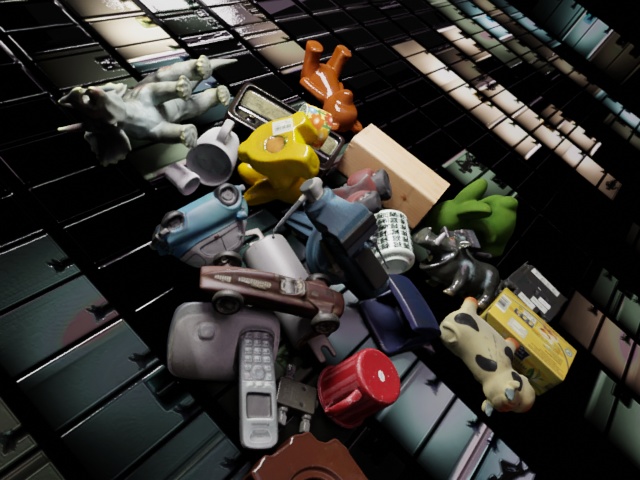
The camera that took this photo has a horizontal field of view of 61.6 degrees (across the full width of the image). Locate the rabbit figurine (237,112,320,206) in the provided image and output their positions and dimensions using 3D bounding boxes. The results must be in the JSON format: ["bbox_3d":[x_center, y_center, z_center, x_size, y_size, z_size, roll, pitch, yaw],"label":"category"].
[{"bbox_3d":[-0.063,-0.113,0.937,0.162,0.173,0.122,-21,60,7],"label":"rabbit figurine"}]

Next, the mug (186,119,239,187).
[{"bbox_3d":[-0.178,-0.164,0.940,0.081,0.109,0.107,20,32,-8],"label":"mug"}]

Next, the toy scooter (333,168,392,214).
[{"bbox_3d":[0.057,-0.078,1.004,0.184,0.135,0.075,-54,127,-63],"label":"toy scooter"}]

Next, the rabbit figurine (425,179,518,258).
[{"bbox_3d":[0.307,-0.041,1.097,0.170,0.159,0.121,1,60,-11],"label":"rabbit figurine"}]

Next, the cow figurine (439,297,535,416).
[{"bbox_3d":[0.278,0.201,0.891,0.195,0.085,0.127,49,39,12],"label":"cow figurine"}]

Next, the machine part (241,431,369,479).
[{"bbox_3d":[-0.012,0.319,0.635,0.179,0.056,0.179,15,46,-16],"label":"machine part"}]

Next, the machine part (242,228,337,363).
[{"bbox_3d":[-0.046,0.077,0.816,0.079,0.079,0.243,-14,59,-38],"label":"machine part"}]

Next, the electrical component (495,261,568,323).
[{"bbox_3d":[0.410,0.117,1.064,0.134,0.058,0.115,-24,65,-42],"label":"electrical component"}]

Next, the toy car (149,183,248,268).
[{"bbox_3d":[-0.167,-0.011,0.809,0.162,0.109,0.103,-35,92,-36],"label":"toy car"}]

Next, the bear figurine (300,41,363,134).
[{"bbox_3d":[0.032,-0.332,1.195,0.120,0.131,0.196,-3,48,-32],"label":"bear figurine"}]

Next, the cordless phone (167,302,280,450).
[{"bbox_3d":[-0.122,0.175,0.683,0.146,0.088,0.184,9,53,-25],"label":"cordless phone"}]

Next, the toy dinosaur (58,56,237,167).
[{"bbox_3d":[-0.280,-0.238,0.928,0.192,0.131,0.405,-2,26,12],"label":"toy dinosaur"}]

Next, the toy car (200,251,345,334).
[{"bbox_3d":[-0.058,0.066,0.713,0.202,0.053,0.089,17,39,-21],"label":"toy car"}]

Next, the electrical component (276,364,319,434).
[{"bbox_3d":[-0.033,0.217,0.738,0.063,0.021,0.094,22,44,-13],"label":"electrical component"}]

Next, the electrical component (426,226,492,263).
[{"bbox_3d":[0.281,0.017,1.064,0.119,0.074,0.048,4,51,-22],"label":"electrical component"}]

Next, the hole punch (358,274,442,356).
[{"bbox_3d":[0.143,0.118,0.886,0.116,0.092,0.142,-4,51,-38],"label":"hole punch"}]

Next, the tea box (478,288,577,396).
[{"bbox_3d":[0.366,0.181,0.972,0.170,0.068,0.098,46,45,12],"label":"tea box"}]

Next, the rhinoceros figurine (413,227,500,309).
[{"bbox_3d":[0.248,0.047,0.975,0.190,0.112,0.073,30,3,-17],"label":"rhinoceros figurine"}]

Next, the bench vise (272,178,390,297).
[{"bbox_3d":[0.005,-0.011,0.839,0.223,0.241,0.129,41,80,-33],"label":"bench vise"}]

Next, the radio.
[{"bbox_3d":[-0.077,-0.198,1.046,0.229,0.073,0.131,28,44,-5],"label":"radio"}]
